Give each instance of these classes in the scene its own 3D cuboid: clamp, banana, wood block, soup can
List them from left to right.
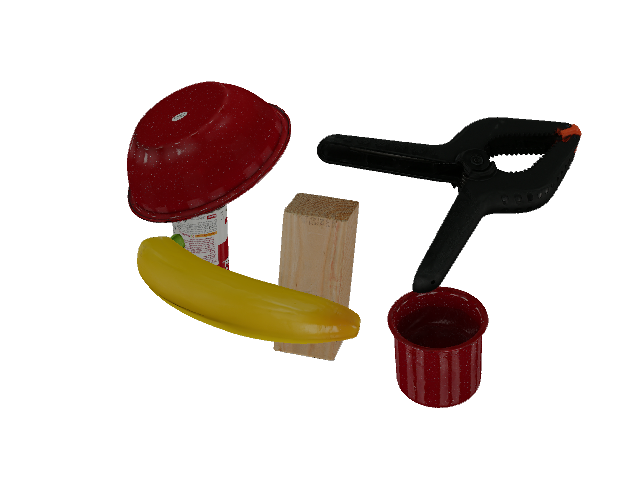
[{"bbox_3d":[-0.147,-0.004,1.303,0.068,0.102,0.068,0,26,0],"label":"soup can"},{"bbox_3d":[-0.064,0.029,0.699,0.069,0.037,0.198,-25,34,-36],"label":"banana"},{"bbox_3d":[-0.007,0.049,1.480,0.090,0.206,0.090,9,22,10],"label":"wood block"},{"bbox_3d":[0.121,-0.043,0.842,0.209,0.165,0.036,-14,-37,-15],"label":"clamp"}]

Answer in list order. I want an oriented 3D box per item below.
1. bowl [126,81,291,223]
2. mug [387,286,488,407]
[{"bbox_3d":[-0.109,-0.089,0.925,0.162,0.055,0.162,-19,36,15],"label":"bowl"},{"bbox_3d":[0.114,0.096,1.021,0.093,0.081,0.117,4,37,13],"label":"mug"}]
